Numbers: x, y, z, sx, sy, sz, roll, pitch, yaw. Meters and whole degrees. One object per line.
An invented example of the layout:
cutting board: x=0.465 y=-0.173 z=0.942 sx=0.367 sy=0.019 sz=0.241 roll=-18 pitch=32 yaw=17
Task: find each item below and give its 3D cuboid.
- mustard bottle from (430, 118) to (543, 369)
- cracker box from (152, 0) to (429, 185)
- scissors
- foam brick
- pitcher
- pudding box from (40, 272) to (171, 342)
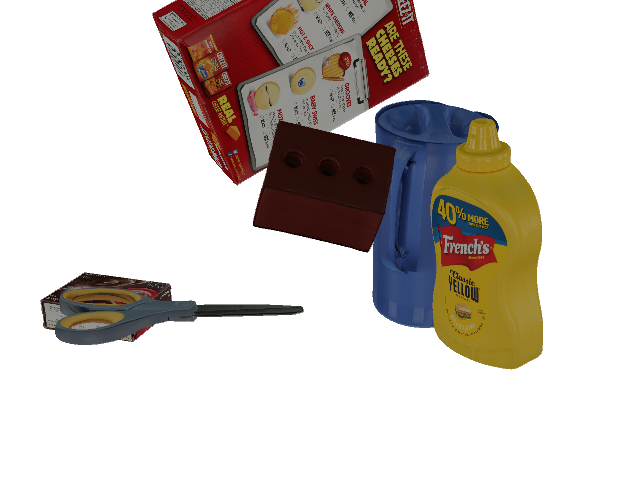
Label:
mustard bottle: x=0.128 y=-0.001 z=0.827 sx=0.058 sy=0.192 sz=0.096 roll=-20 pitch=28 yaw=-32
cracker box: x=-0.022 y=-0.173 z=0.943 sx=0.213 sy=0.164 sz=0.072 roll=-32 pitch=44 yaw=-12
scissors: x=-0.123 y=0.064 z=0.854 sx=0.202 sy=0.016 sz=0.096 roll=5 pitch=22 yaw=14
foam brick: x=0.002 y=-0.034 z=0.672 sx=0.078 sy=0.053 sz=0.051 roll=12 pitch=-29 yaw=-2
pitcher: x=0.114 y=-0.024 z=1.193 sx=0.149 sy=0.243 sz=0.145 roll=-5 pitch=28 yaw=-15
pudding box: x=-0.231 y=0.071 z=1.158 sx=0.114 sy=0.039 sz=0.090 roll=4 pitch=18 yaw=19
